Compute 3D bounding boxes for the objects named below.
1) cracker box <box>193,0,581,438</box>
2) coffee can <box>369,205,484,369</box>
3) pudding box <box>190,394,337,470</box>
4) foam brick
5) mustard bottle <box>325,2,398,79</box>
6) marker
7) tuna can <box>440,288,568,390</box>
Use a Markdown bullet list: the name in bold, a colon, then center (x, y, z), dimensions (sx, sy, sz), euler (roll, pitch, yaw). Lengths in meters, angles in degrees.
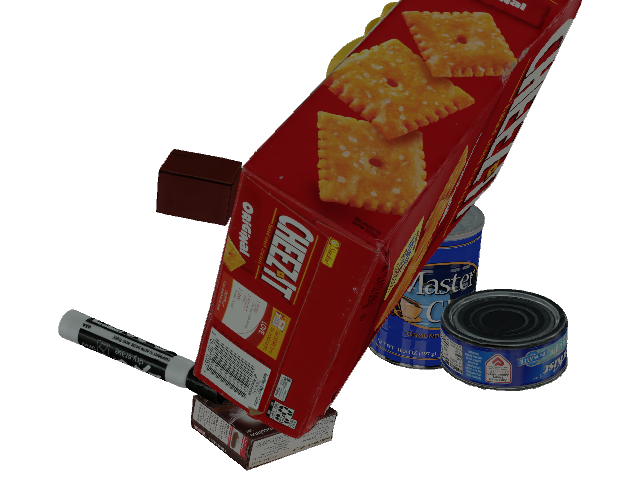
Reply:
- **cracker box**: center (0.035, -0.029, 0.512), dimensions (0.072, 0.213, 0.164), euler (33, -37, 10)
- **coffee can**: center (0.099, 0.037, 1.022), dimensions (0.103, 0.140, 0.103), euler (2, 24, -1)
- **pudding box**: center (-0.054, 0.171, 1.025), dimensions (0.113, 0.039, 0.090), euler (-13, 29, -42)
- **foam brick**: center (-0.125, -0.056, 1.107), dimensions (0.078, 0.051, 0.053), euler (11, 31, 5)
- **mustard bottle**: center (0.047, -0.101, 0.827), dimensions (0.096, 0.192, 0.058), euler (34, 54, 22)
- **marker**: center (-0.104, 0.070, 0.642), dimensions (0.121, 0.020, 0.020), euler (19, 7, 21)
- **tuna can**: center (0.123, 0.065, 0.718), dimensions (0.086, 0.034, 0.086), euler (-3, 23, 1)
